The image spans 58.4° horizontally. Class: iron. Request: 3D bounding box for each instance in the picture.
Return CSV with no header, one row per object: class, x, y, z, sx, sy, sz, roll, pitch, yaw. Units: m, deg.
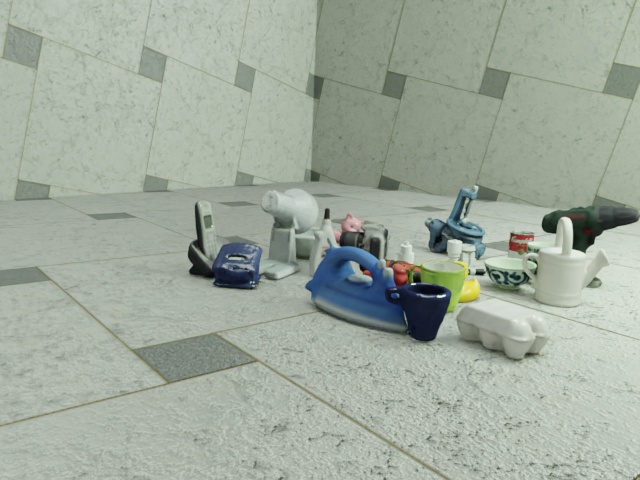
iron,0.084,0.082,1.135,0.119,0.141,0.257,-6,14,-38

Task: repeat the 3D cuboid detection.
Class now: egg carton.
egg carton,0.321,0.153,1.008,0.107,0.069,0.149,-6,14,-37

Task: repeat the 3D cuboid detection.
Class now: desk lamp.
desk lamp,-0.095,-0.025,1.468,0.117,0.213,0.204,7,12,23

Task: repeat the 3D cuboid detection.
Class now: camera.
camera,0.133,-0.001,1.690,0.136,0.101,0.143,5,11,14

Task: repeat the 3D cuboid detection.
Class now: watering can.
watering can,0.552,0.046,1.291,0.173,0.194,0.101,1,11,-8

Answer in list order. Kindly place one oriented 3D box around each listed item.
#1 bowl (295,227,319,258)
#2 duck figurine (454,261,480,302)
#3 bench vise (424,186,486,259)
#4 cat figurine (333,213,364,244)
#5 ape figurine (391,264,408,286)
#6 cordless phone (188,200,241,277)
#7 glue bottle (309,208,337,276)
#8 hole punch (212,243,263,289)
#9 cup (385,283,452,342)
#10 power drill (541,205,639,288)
bowl,-0.043,0.010,1.663,0.167,0.075,0.167,2,11,0
duck figurine,0.314,0.090,1.292,0.105,0.086,0.077,-2,12,-21
bench vise,0.410,-0.061,1.751,0.206,0.220,0.122,8,12,27
cat figurine,0.075,-0.029,1.781,0.128,0.118,0.067,1,11,-5
ape figurine,0.161,0.096,1.212,0.078,0.092,0.076,-3,12,-26
cordless phone,-0.261,-0.009,1.423,0.094,0.185,0.148,6,12,20
glue bottle,0.013,0.005,1.439,0.078,0.173,0.037,-4,13,-29
hole punch,-0.189,0.059,1.333,0.108,0.091,0.101,4,11,7
cup,0.173,0.130,1.027,0.117,0.095,0.092,5,11,11
power drill,0.682,0.010,1.466,0.228,0.208,0.076,11,14,39
